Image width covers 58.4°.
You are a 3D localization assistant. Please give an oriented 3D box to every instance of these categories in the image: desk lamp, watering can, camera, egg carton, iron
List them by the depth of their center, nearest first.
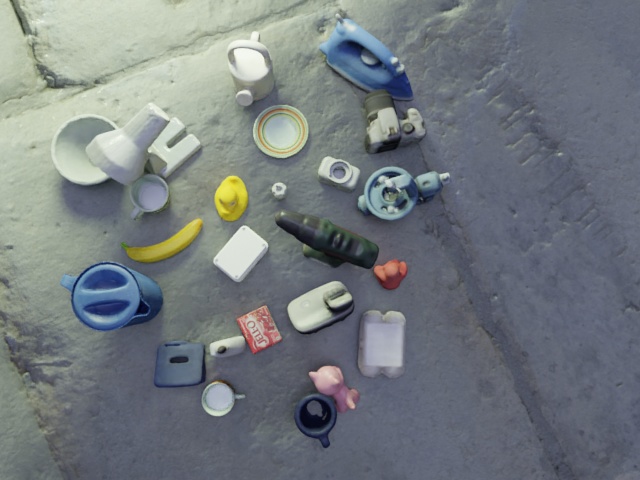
[{"bbox_3d":[-0.386,-0.209,1.261,0.203,0.213,0.118,-43,86,-7],"label":"desk lamp"},{"bbox_3d":[0.140,0.236,1.297,0.107,0.069,0.150,2,82,-2],"label":"egg carton"},{"bbox_3d":[-0.156,-0.393,1.305,0.101,0.194,0.173,-14,83,-4],"label":"watering can"},{"bbox_3d":[0.127,-0.432,1.349,0.258,0.141,0.119,35,83,3],"label":"iron"},{"bbox_3d":[0.167,-0.289,1.352,0.143,0.101,0.137,-14,83,-4],"label":"camera"}]

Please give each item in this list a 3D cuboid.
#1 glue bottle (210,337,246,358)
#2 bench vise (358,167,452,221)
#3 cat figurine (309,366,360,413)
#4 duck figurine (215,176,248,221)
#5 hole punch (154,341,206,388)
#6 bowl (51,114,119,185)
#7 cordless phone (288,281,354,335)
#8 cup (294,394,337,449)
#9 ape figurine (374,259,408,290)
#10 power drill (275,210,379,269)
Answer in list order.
[{"bbox_3d":[-0.204,0.233,1.231,0.078,0.173,0.037,-11,83,-3],"label":"glue bottle"},{"bbox_3d":[0.190,-0.126,1.271,0.207,0.219,0.121,-34,85,-6],"label":"bench vise"},{"bbox_3d":[0.034,0.324,1.256,0.067,0.117,0.128,-41,86,-7],"label":"cat figurine"},{"bbox_3d":[-0.207,-0.100,1.319,0.077,0.086,0.104,8,82,-1],"label":"duck figurine"},{"bbox_3d":[-0.309,0.274,1.262,0.108,0.091,0.101,-3,82,-3],"label":"hole punch"},{"bbox_3d":[-0.524,-0.200,1.324,0.167,0.074,0.167,0,82,-2],"label":"bowl"},{"bbox_3d":[0.005,0.148,1.245,0.147,0.185,0.094,-28,84,-5],"label":"cordless phone"},{"bbox_3d":[-0.005,0.392,1.257,0.092,0.095,0.118,-21,84,-5],"label":"cup"},{"bbox_3d":[0.163,0.075,1.308,0.078,0.092,0.076,11,82,-1],"label":"ape figurine"},{"bbox_3d":[0.011,0.004,1.252,0.229,0.208,0.076,20,82,1],"label":"power drill"}]
